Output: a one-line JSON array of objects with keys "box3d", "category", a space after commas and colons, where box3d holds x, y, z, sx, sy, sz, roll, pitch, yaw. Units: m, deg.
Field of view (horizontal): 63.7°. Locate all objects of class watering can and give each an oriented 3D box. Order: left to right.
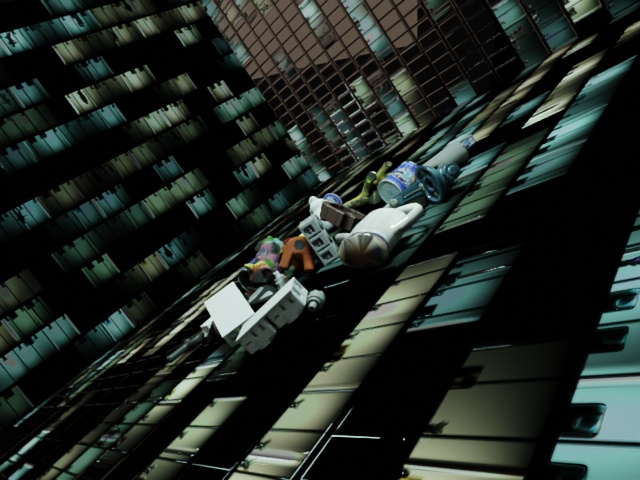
[{"box3d": [0.123, -0.003, 1.382, 0.343, 0.103, 0.228, -24, 14, 44], "category": "watering can"}]

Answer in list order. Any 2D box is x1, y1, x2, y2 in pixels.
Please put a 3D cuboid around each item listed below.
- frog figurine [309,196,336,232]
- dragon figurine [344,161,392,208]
[{"box3d": [0.006, -0.107, 2.116, 0.125, 0.158, 0.136, -43, 12, -37], "category": "frog figurine"}, {"box3d": [0.212, -0.189, 2.122, 0.412, 0.123, 0.240, -34, -8, -8], "category": "dragon figurine"}]
